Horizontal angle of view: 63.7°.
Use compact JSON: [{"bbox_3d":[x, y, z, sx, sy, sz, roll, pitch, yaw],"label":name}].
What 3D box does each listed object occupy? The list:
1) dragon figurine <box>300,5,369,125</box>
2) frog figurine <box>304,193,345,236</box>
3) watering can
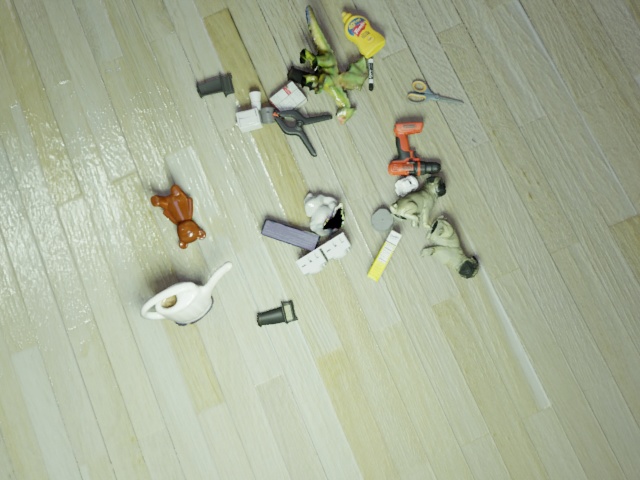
[{"bbox_3d":[0.061,-0.621,1.842,0.243,0.410,0.122,-2,2,-27],"label":"dragon figurine"},{"bbox_3d":[0.005,-0.090,1.795,0.161,0.137,0.121,26,-1,43],"label":"frog figurine"},{"bbox_3d":[-0.417,0.187,1.711,0.348,0.106,0.220,-26,-26,0],"label":"watering can"}]
